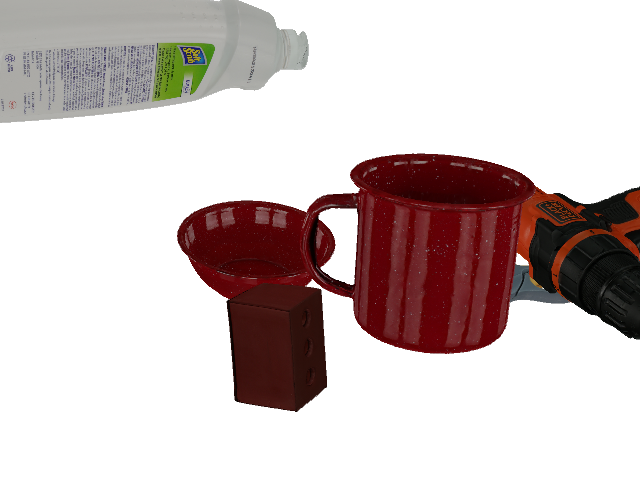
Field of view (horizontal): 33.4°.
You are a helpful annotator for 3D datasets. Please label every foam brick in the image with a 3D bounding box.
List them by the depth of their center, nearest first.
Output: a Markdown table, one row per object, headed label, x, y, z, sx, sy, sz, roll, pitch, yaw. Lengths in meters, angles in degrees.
| label | x | y | z | sx | sy | sz | roll | pitch | yaw |
| --- | --- | --- | --- | --- | --- | --- | --- | --- | --- |
| foam brick | -0.030 | 0.075 | 0.767 | 0.051 | 0.078 | 0.052 | 4 | 17 | 27 |

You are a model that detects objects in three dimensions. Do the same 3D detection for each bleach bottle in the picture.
| label | x | y | z | sx | sy | sz | roll | pitch | yaw |
| --- | --- | --- | --- | --- | --- | --- | --- | --- | --- |
| bleach bottle | -0.134 | -0.136 | 0.800 | 0.250 | 0.068 | 0.103 | -3 | -35 | -17 |

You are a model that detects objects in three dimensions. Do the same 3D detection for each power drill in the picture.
| label | x | y | z | sx | sy | sz | roll | pitch | yaw |
| --- | --- | --- | --- | --- | --- | --- | --- | --- | --- |
| power drill | 0.234 | -0.002 | 0.731 | 0.187 | 0.057 | 0.185 | -10 | 29 | -18 |

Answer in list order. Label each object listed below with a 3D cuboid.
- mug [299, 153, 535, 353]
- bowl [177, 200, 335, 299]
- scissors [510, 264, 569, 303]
| label | x | y | z | sx | sy | sz | roll | pitch | yaw |
| --- | --- | --- | --- | --- | --- | --- | --- | --- | --- |
| mug | 0.047 | 0.006 | 0.551 | 0.117 | 0.081 | 0.093 | 3 | 20 | 0 |
| bowl | -0.067 | 0.019 | 1.099 | 0.162 | 0.055 | 0.162 | 4 | 30 | -3 |
| scissors | 0.150 | 0.036 | 0.940 | 0.201 | 0.016 | 0.096 | -7 | 35 | -28 |
